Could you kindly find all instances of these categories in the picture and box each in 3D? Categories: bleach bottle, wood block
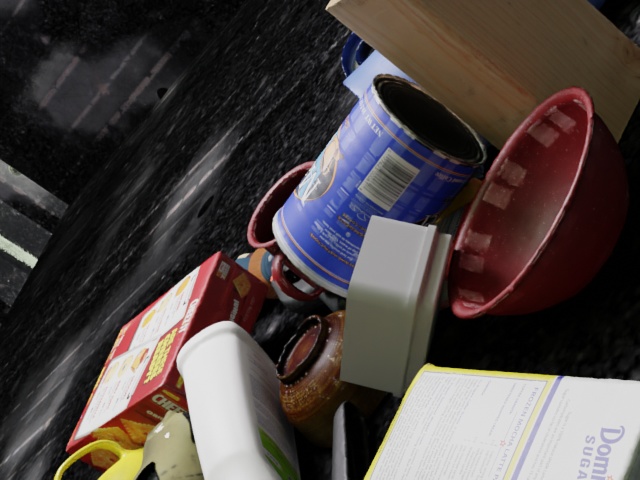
[{"bbox_3d":[-0.056,0.163,0.805,0.068,0.102,0.251,-36,24,8],"label":"bleach bottle"},{"bbox_3d":[0.121,-0.143,0.750,0.090,0.206,0.090,-60,18,-18],"label":"wood block"}]

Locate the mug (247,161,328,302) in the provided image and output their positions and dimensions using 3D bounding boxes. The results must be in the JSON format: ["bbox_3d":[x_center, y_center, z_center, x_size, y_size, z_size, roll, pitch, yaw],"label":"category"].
[{"bbox_3d":[-0.006,0.001,0.925,0.093,0.081,0.117,-23,37,43],"label":"mug"}]

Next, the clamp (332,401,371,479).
[{"bbox_3d":[0.023,0.180,0.685,0.165,0.036,0.209,-17,38,60],"label":"clamp"}]

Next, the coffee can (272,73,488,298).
[{"bbox_3d":[0.043,-0.039,0.804,0.140,0.102,0.102,-53,16,27],"label":"coffee can"}]

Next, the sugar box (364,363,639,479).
[{"bbox_3d":[0.102,0.117,0.553,0.177,0.048,0.093,-1,55,55],"label":"sugar box"}]

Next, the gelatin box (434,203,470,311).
[{"bbox_3d":[0.089,0.022,0.822,0.089,0.030,0.073,-33,26,50],"label":"gelatin box"}]

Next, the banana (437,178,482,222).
[{"bbox_3d":[0.077,-0.039,0.895,0.037,0.069,0.198,-47,35,-14],"label":"banana"}]

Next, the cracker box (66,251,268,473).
[{"bbox_3d":[-0.153,0.129,1.063,0.214,0.072,0.164,-35,27,45],"label":"cracker box"}]

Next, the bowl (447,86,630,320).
[{"bbox_3d":[0.144,-0.013,0.672,0.162,0.055,0.162,-60,11,20],"label":"bowl"}]

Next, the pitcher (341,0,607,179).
[{"bbox_3d":[0.136,-0.181,0.898,0.243,0.149,0.145,-49,10,6],"label":"pitcher"}]

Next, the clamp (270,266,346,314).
[{"bbox_3d":[0.006,0.038,0.996,0.172,0.039,0.120,-28,26,49],"label":"clamp"}]
